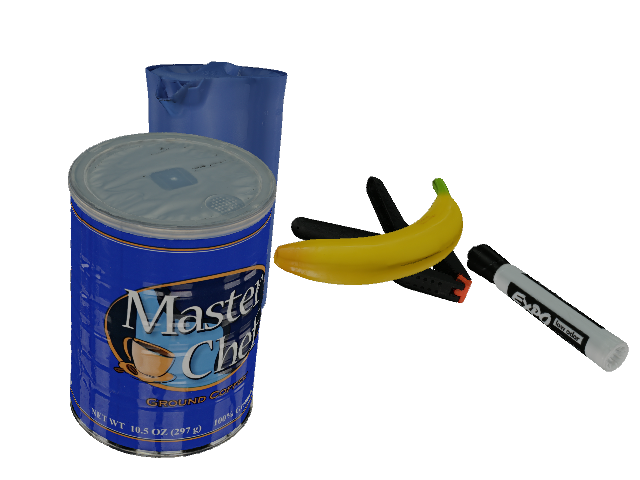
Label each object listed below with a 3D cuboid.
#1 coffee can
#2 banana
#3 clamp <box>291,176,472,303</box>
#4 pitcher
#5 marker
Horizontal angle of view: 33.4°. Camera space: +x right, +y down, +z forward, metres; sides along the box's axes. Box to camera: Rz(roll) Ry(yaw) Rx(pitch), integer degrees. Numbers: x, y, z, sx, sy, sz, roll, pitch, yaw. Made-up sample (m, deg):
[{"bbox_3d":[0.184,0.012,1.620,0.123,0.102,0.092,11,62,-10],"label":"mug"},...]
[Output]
[{"bbox_3d":[-0.081,0.027,0.563,0.102,0.140,0.103,6,30,-3],"label":"coffee can"},{"bbox_3d":[0.054,0.003,0.852,0.197,0.037,0.070,-22,44,-40],"label":"banana"},{"bbox_3d":[0.079,0.007,1.241,0.164,0.036,0.210,-24,53,-40],"label":"clamp"},{"bbox_3d":[-0.097,-0.052,1.040,0.149,0.243,0.145,-2,15,-17],"label":"pitcher"},{"bbox_3d":[0.127,0.035,0.617,0.020,0.020,0.121,0,28,-38],"label":"marker"}]
